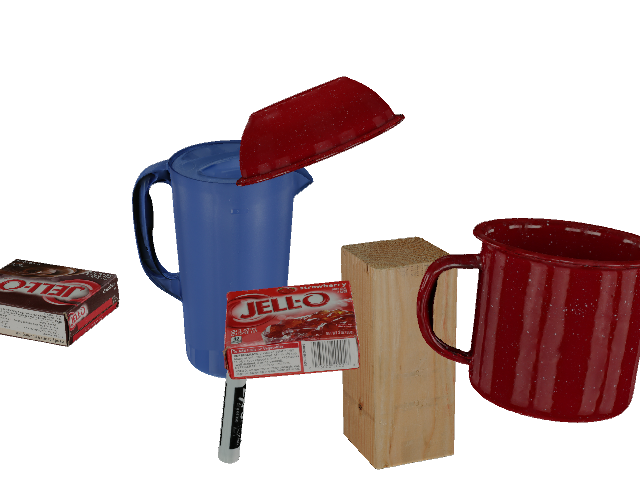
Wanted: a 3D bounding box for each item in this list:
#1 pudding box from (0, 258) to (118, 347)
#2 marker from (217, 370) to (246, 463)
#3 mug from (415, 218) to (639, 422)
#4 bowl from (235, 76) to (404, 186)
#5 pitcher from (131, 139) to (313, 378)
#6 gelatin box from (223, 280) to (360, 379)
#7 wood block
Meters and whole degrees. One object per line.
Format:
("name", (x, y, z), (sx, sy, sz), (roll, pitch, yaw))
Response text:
("pudding box", (-0.253, 0.055, 0.968), (0.114, 0.039, 0.090), (6, 21, 18))
("marker", (-0.074, 0.136, 0.909), (0.020, 0.121, 0.020), (6, 26, -3))
("mug", (0.105, 0.037, 0.527), (0.117, 0.081, 0.093), (4, 13, -2))
("bowl", (-0.010, -0.103, 0.946), (0.162, 0.055, 0.162), (-22, 9, 3))
("pitcher", (-0.104, 0.021, 1.148), (0.149, 0.243, 0.144), (23, 31, 39))
("gelatin box", (-0.020, 0.059, 0.725), (0.089, 0.030, 0.073), (-5, 28, 0))
("wood block", (0.077, 0.110, 1.068), (0.090, 0.206, 0.091), (-7, 17, -20))
